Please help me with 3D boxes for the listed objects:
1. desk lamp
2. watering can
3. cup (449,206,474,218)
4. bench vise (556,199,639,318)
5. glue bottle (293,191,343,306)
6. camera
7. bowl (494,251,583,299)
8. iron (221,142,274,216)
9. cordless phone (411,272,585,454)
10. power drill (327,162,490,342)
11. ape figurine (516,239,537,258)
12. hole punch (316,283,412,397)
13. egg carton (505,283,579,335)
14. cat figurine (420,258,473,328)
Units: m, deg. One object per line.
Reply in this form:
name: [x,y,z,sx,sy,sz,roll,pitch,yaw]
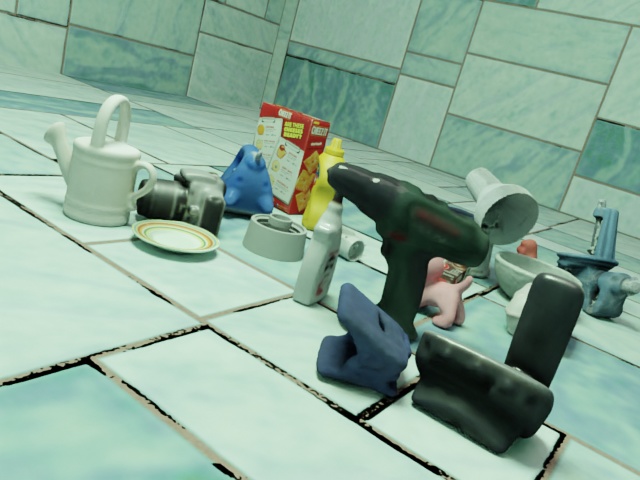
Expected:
desk lamp: [0.330,-0.033,1.175,0.118,0.213,0.202,10,16,-20]
watering can: [-0.336,-0.129,0.879,0.173,0.194,0.100,11,16,-18]
cup: [0.304,-0.027,1.352,0.117,0.095,0.092,17,15,2]
bench vise: [0.587,0.038,1.177,0.122,0.220,0.206,5,19,-36]
glue bottle: [0.007,0.003,0.803,0.037,0.173,0.078,20,16,15]
camera: [-0.238,-0.078,0.975,0.137,0.101,0.142,8,17,-28]
bowl: [0.407,0.085,1.102,0.167,0.075,0.167,15,15,-4]
iron: [-0.158,-0.139,1.191,0.119,0.141,0.257,10,16,-20]
cordless phone: [0.184,0.106,0.597,0.147,0.185,0.094,23,17,25]
power drill: [0.096,0.023,0.755,0.230,0.208,0.075,14,16,-6]
ape figurine: [0.453,0.040,1.272,0.076,0.092,0.078,21,16,17]
hole punch: [0.056,0.107,0.643,0.101,0.091,0.108,16,15,0]
egg carton: [0.364,0.123,0.940,0.107,0.069,0.151,23,17,25]
cat figurine: [0.176,0.058,0.886,0.127,0.118,0.067,26,19,33]
